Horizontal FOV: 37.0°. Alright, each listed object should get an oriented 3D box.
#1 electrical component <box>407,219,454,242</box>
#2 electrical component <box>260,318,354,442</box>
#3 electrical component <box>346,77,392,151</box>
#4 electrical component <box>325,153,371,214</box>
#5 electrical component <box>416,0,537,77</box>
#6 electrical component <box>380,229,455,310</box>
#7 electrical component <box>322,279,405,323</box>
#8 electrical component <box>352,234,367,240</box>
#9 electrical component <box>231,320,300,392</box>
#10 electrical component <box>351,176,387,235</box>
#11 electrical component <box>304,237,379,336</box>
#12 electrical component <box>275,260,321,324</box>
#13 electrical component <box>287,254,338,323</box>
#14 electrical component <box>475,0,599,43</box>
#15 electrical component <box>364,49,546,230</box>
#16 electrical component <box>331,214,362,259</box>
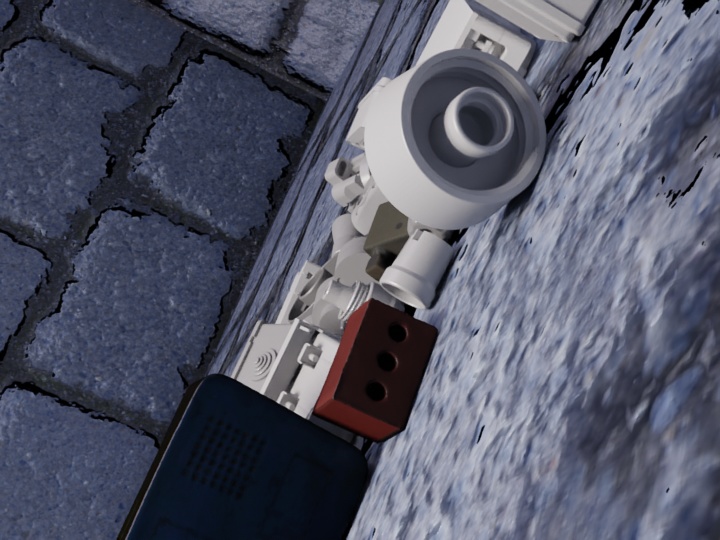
[{"bbox_3d":[0.059,-0.048,0.820,0.035,0.035,0.061,-54,10,52],"label":"electrical component"},{"bbox_3d":[-0.038,0.109,0.821,0.063,0.079,0.121,25,89,54],"label":"electrical component"},{"bbox_3d":[0.037,-0.155,1.139,0.113,0.078,0.057,169,123,-80],"label":"electrical component"},{"bbox_3d":[0.011,-0.093,1.147,0.057,0.078,0.058,-22,39,47],"label":"electrical component"},{"bbox_3d":[0.088,-0.166,0.907,0.105,0.060,0.186,-61,8,18],"label":"electrical component"},{"bbox_3d":[0.042,-0.001,0.771,0.046,0.040,0.040,-60,7,-11],"label":"electrical component"},{"bbox_3d":[0.001,0.028,0.850,0.043,0.062,0.043,-62,8,16],"label":"electrical component"},{"bbox_3d":[0.000,0.000,1.015,0.062,0.043,0.043,-60,9,35],"label":"electrical component"},{"bbox_3d":[-0.058,0.100,0.891,0.048,0.100,0.099,-3,54,43],"label":"electrical component"},{"bbox_3d":[0.030,-0.083,1.079,0.077,0.044,0.079,-56,11,43],"label":"electrical component"},{"bbox_3d":[-0.017,0.043,0.955,0.138,0.052,0.073,-61,9,24],"label":"electrical component"},{"bbox_3d":[-0.054,0.045,1.167,0.089,0.056,0.050,-68,9,-29],"label":"electrical component"},{"bbox_3d":[-0.026,0.033,1.089,0.099,0.064,0.099,-47,13,15],"label":"electrical component"},{"bbox_3d":[0.108,-0.210,0.750,0.056,0.109,0.108,-60,9,11],"label":"electrical component"},{"bbox_3d":[0.063,-0.084,0.664,0.108,0.108,0.060,-67,14,-19],"label":"electrical component"},{"bbox_3d":[-0.012,-0.026,1.184,0.044,0.044,0.065,-58,15,35],"label":"electrical component"}]
